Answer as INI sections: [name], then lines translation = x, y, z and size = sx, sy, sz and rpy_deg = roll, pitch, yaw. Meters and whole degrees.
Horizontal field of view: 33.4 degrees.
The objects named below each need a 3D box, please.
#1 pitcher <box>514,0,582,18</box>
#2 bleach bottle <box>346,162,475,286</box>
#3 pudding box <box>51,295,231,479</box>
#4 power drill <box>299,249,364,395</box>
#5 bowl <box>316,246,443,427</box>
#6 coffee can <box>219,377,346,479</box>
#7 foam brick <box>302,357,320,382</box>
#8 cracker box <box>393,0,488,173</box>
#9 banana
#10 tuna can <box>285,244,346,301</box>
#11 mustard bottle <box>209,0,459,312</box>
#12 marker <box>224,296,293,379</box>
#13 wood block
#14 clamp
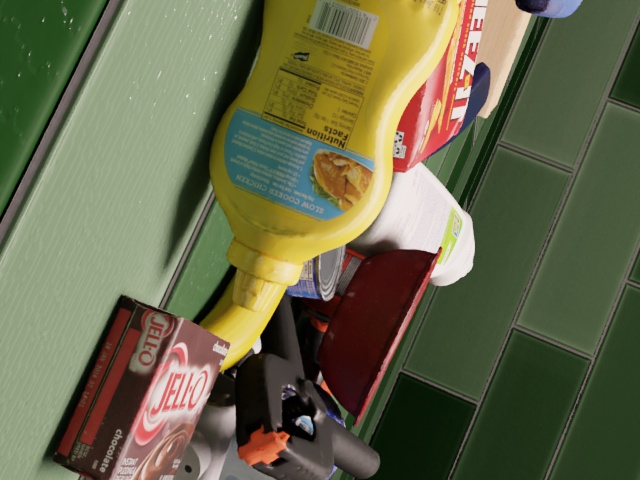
[pitcher]
translation = 0.185, -0.272, 0.849
size = 0.149, 0.145, 0.243
rpy_deg = -35, -169, 3
[bleach bottle]
translation = 0.086, -0.006, 0.980
size = 0.250, 0.068, 0.102
rpy_deg = 36, 76, -58
[pudding box]
translation = -0.091, 0.083, 0.568
size = 0.113, 0.039, 0.090
rpy_deg = 60, 53, -77
[power drill]
translation = 0.019, 0.072, 1.065
size = 0.188, 0.057, 0.184
rpy_deg = 99, 15, -50
[bowl]
translation = 0.041, 0.067, 0.866
size = 0.162, 0.055, 0.162
rpy_deg = -63, 173, -14
[coffee can]
translation = -0.044, 0.168, 0.815
size = 0.140, 0.103, 0.103
rpy_deg = -28, 140, -75
[foam brick]
translation = -0.039, 0.139, 0.919
size = 0.051, 0.053, 0.078
rpy_deg = -44, 154, -65
[cracker box]
translation = 0.070, -0.146, 0.766
size = 0.213, 0.072, 0.164
rpy_deg = -37, 139, -70
[banana]
translation = -0.038, 0.017, 0.706
size = 0.070, 0.037, 0.197
rpy_deg = 98, 18, -56
[tuna can]
translation = -0.005, 0.001, 0.792
size = 0.086, 0.034, 0.086
rpy_deg = 6, 90, -77
[mustard bottle]
translation = -0.005, -0.053, 0.558
size = 0.058, 0.096, 0.192
rpy_deg = -14, 126, -78
[marker]
translation = -0.043, 0.063, 0.830
size = 0.020, 0.020, 0.121
rpy_deg = 101, 15, -47
[wood block]
translation = 0.165, -0.238, 1.057
size = 0.090, 0.091, 0.206
rpy_deg = -46, 156, -66
[clamp]
translation = -0.021, 0.106, 0.730
size = 0.036, 0.164, 0.209
rpy_deg = -30, 172, 11
